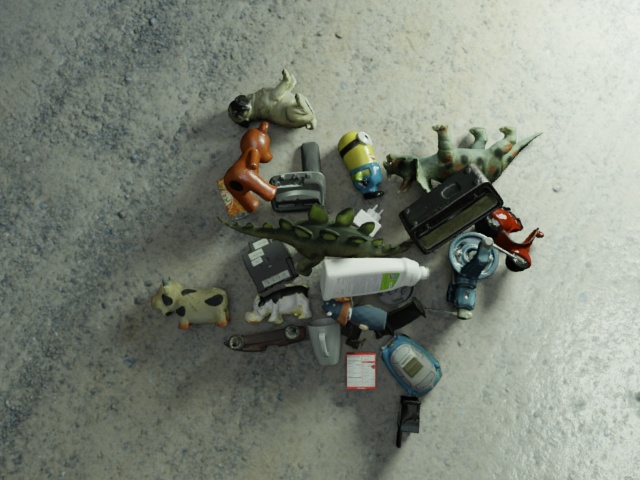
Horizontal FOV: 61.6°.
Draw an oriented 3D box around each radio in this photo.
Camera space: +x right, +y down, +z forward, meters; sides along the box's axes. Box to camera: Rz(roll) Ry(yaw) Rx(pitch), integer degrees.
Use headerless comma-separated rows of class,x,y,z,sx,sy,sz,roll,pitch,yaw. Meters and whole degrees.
radio,0.311,-0.073,1.287,0.229,0.131,0.073,-36,51,13

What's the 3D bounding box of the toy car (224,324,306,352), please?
toy car,-0.133,0.245,1.317,0.202,0.089,0.053,-11,80,-1

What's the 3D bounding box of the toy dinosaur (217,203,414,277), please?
toy dinosaur,-0.003,-0.004,1.269,0.472,0.198,0.105,1,57,-8

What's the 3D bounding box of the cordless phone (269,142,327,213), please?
cordless phone,-0.060,-0.166,1.371,0.147,0.088,0.184,-4,73,2

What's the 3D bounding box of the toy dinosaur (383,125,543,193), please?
toy dinosaur,0.369,-0.189,1.340,0.405,0.131,0.192,1,102,-6

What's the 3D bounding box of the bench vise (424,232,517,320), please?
bench vise,0.355,0.067,1.258,0.129,0.240,0.223,22,70,7

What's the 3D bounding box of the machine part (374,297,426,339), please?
machine part,0.187,0.188,1.310,0.139,0.039,0.084,-25,112,8

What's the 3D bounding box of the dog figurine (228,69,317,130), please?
dog figurine,-0.123,-0.320,1.379,0.190,0.121,0.172,-32,81,12

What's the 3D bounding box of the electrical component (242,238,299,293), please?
electrical component,-0.128,0.053,1.352,0.115,0.058,0.134,-23,84,-3

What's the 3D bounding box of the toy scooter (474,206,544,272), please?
toy scooter,0.480,-0.018,1.334,0.135,0.075,0.184,-29,75,-19

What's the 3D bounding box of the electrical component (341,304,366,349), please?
electrical component,0.093,0.216,1.328,0.045,0.078,0.102,18,78,27

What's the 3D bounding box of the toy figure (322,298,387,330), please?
toy figure,0.079,0.177,1.270,0.155,0.064,0.057,11,112,10

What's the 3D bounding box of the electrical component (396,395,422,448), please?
electrical component,0.213,0.440,1.297,0.048,0.075,0.119,6,80,4

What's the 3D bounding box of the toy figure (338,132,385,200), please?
toy figure,0.104,-0.189,1.359,0.089,0.082,0.180,-15,87,-2

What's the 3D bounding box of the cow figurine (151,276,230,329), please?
cow figurine,-0.324,0.153,1.334,0.195,0.085,0.127,-2,90,4

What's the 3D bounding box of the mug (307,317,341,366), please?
mug,0.017,0.252,1.309,0.081,0.109,0.107,-9,97,1

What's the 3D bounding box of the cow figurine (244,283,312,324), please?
cow figurine,-0.107,0.158,1.336,0.167,0.068,0.098,-5,79,-2

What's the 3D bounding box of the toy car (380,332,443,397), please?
toy car,0.225,0.302,1.297,0.109,0.103,0.161,-42,87,-4

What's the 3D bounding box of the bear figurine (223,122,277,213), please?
bear figurine,-0.160,-0.186,1.338,0.132,0.120,0.196,41,48,-22
